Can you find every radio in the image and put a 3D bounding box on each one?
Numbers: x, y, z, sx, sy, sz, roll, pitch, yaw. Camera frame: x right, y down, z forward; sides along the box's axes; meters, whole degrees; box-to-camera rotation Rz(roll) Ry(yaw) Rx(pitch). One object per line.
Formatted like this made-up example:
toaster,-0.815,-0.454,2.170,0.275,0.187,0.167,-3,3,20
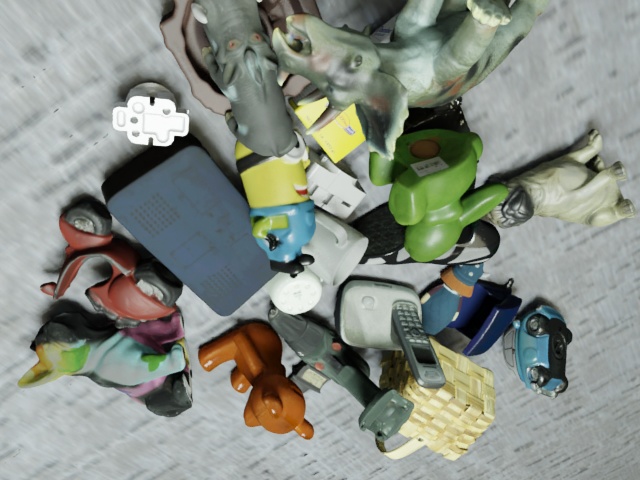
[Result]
radio,-0.149,-0.018,0.685,0.131,0.073,0.229,-39,127,-3

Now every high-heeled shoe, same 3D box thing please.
high-heeled shoe,0.145,0.013,0.812,0.249,0.086,0.145,-14,144,11

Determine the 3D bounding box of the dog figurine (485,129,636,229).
dog figurine,0.355,-0.055,0.822,0.191,0.121,0.172,-25,125,18

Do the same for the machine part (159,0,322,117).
machine part,-0.083,-0.226,0.587,0.179,0.056,0.179,-8,123,-13

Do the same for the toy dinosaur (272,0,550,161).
toy dinosaur,0.133,-0.204,0.567,0.405,0.131,0.192,-30,165,-43

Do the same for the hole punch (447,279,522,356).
hole punch,0.287,0.137,0.924,0.116,0.092,0.142,12,115,-28

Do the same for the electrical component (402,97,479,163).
electrical component,0.146,-0.122,0.726,0.115,0.058,0.134,-27,126,4

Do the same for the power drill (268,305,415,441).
power drill,0.032,0.201,0.816,0.086,0.208,0.231,-52,134,-8

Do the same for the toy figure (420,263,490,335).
toy figure,0.213,0.085,0.885,0.064,0.058,0.154,22,109,-35

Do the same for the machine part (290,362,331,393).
machine part,-0.044,0.262,0.936,0.139,0.039,0.084,-45,132,12

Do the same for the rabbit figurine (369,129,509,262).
rabbit figurine,0.144,-0.053,0.680,0.159,0.121,0.170,-25,136,-14

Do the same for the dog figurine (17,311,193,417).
dog figurine,-0.297,0.178,0.763,0.219,0.109,0.191,-4,126,-9

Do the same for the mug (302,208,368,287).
mug,-0.001,-0.002,0.719,0.081,0.107,0.109,-51,160,-16

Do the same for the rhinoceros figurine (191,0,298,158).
rhinoceros figurine,-0.075,-0.166,0.527,0.073,0.112,0.190,-18,132,-4

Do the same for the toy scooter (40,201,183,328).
toy scooter,-0.276,0.050,0.687,0.135,0.075,0.183,-43,103,9

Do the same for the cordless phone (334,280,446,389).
cordless phone,0.103,0.151,0.815,0.146,0.184,0.088,10,123,-23

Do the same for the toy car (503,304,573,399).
toy car,0.391,0.203,0.984,0.109,0.103,0.161,22,69,-33

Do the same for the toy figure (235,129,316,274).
toy figure,-0.052,-0.051,0.644,0.089,0.082,0.180,-5,100,-2

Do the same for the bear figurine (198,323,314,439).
bear figurine,-0.092,0.219,0.794,0.132,0.196,0.120,-37,128,10
